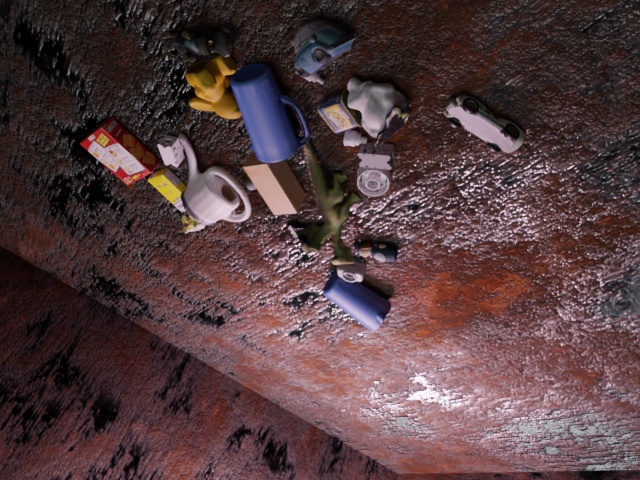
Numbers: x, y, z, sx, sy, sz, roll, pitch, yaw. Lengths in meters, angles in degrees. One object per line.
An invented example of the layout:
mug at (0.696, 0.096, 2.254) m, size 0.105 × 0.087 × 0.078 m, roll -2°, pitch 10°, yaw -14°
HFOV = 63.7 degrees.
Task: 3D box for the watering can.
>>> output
watering can at (-0.382, -0.179, 1.707) m, size 0.221 × 0.106 × 0.345 m, roll -33°, pitch 108°, yaw 34°

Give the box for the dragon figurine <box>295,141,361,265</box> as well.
dragon figurine at (0.005, -0.076, 1.513) m, size 0.122 × 0.248 × 0.403 m, roll -3°, pitch 139°, yaw 38°

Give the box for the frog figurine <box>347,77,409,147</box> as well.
frog figurine at (0.134, -0.328, 1.257) m, size 0.161 × 0.124 × 0.134 m, roll 52°, pitch 156°, yaw 23°
